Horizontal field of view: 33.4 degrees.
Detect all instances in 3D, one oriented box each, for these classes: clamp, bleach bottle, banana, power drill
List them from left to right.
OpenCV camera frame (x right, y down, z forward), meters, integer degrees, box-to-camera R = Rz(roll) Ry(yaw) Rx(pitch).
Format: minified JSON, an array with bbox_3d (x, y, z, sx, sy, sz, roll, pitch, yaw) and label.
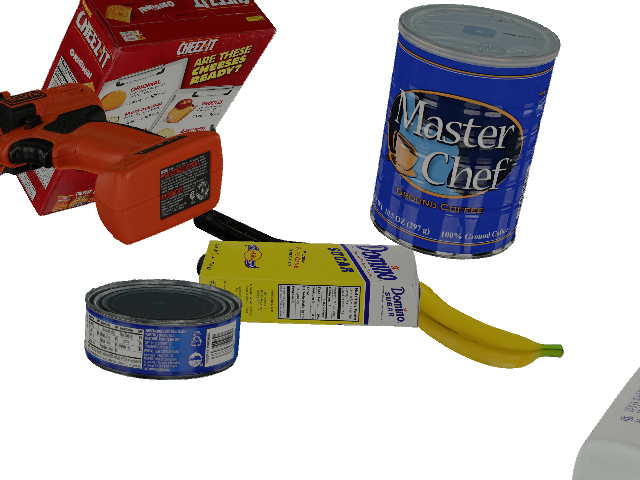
[{"bbox_3d":[-0.174,-0.055,0.714,0.188,0.057,0.184,20,32,30],"label":"power drill"},{"bbox_3d":[-0.038,0.024,1.112,0.210,0.036,0.164,17,18,-6],"label":"clamp"},{"bbox_3d":[0.134,0.082,1.027,0.069,0.037,0.198,1,19,-45],"label":"banana"},{"bbox_3d":[0.243,0.099,0.647,0.103,0.068,0.250,18,29,29],"label":"bleach bottle"}]

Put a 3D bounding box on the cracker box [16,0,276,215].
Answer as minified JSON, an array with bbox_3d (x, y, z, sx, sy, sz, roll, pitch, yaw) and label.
[{"bbox_3d":[-0.159,-0.124,0.927,0.163,0.072,0.214,-18,-24,-42],"label":"cracker box"}]

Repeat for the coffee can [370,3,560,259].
[{"bbox_3d":[0.093,-0.073,0.706,0.102,0.140,0.103,6,29,-3],"label":"coffee can"}]

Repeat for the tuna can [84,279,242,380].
[{"bbox_3d":[-0.087,0.048,0.589,0.086,0.034,0.086,4,12,-1],"label":"tuna can"}]

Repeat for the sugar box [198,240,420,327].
[{"bbox_3d":[-0.009,0.034,0.883,0.176,0.048,0.093,-1,20,0],"label":"sugar box"}]
